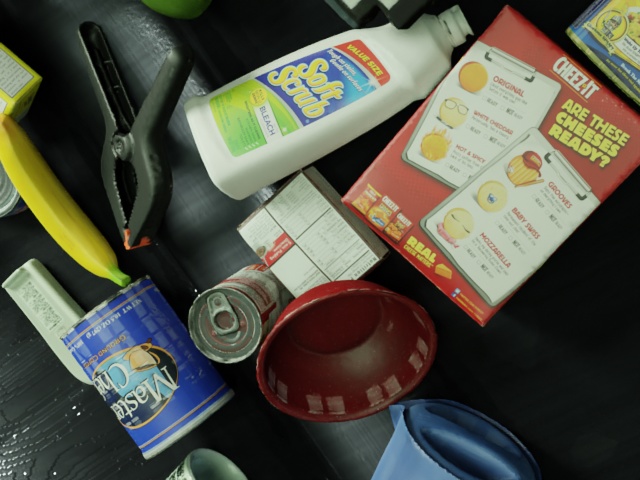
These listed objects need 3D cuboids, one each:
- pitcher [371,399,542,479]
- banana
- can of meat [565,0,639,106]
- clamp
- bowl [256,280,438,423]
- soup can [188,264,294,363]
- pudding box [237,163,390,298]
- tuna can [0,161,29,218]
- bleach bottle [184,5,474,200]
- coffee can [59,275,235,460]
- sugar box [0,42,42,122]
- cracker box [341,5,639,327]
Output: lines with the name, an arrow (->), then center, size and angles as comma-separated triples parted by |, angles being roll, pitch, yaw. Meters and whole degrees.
pitcher -> 0.092, 0.277, 0.946 | 0.145, 0.149, 0.243 | 19, 111, -14
banana -> -0.248, -0.036, 1.011 | 0.070, 0.037, 0.197 | -16, 116, 53
can of meat -> 0.259, -0.163, 0.848 | 0.102, 0.057, 0.084 | 46, 111, 4
clamp -> -0.163, -0.092, 0.970 | 0.165, 0.036, 0.210 | 13, 111, 47
bowl -> 0.019, 0.088, 0.946 | 0.162, 0.055, 0.162 | -7, 129, -9
soup can -> -0.068, 0.064, 0.965 | 0.068, 0.102, 0.068 | 3, 102, 15
pudding box -> -0.006, 0.001, 0.968 | 0.090, 0.039, 0.113 | -42, 90, 18
tuna can -> -0.320, -0.064, 1.049 | 0.086, 0.033, 0.086 | 3, 102, 16
bleach bottle -> 0.011, -0.133, 0.920 | 0.251, 0.068, 0.102 | -28, 67, 14
coffee can -> -0.162, 0.119, 1.003 | 0.103, 0.102, 0.140 | -36, 89, 19
sugar box -> -0.344, -0.179, 0.985 | 0.176, 0.048, 0.093 | 43, 151, -8
cracker box -> 0.149, -0.061, 0.893 | 0.164, 0.072, 0.214 | 42, 108, 4
